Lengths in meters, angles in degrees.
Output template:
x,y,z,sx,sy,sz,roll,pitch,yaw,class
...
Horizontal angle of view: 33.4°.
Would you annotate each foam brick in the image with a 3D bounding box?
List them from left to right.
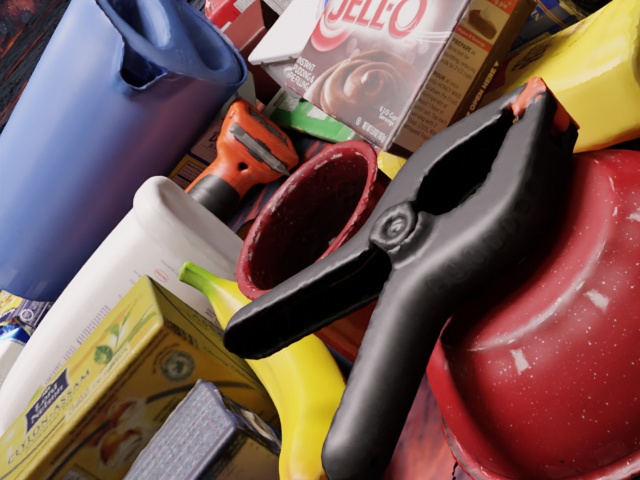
x,y,z,sx,sy,sz,roll,pitch,yaw,class
-0.049,-0.161,0.907,0.051,0.053,0.078,-42,27,18,foam brick

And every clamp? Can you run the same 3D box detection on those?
x,y,z,sx,sy,sz,roll,pitch,yaw,class
0.039,0.013,0.407,0.171,0.039,0.120,-45,38,8,clamp

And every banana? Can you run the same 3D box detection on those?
x,y,z,sx,sy,sz,roll,pitch,yaw,class
-0.017,0.072,0.521,0.198,0.069,0.037,49,123,56,banana

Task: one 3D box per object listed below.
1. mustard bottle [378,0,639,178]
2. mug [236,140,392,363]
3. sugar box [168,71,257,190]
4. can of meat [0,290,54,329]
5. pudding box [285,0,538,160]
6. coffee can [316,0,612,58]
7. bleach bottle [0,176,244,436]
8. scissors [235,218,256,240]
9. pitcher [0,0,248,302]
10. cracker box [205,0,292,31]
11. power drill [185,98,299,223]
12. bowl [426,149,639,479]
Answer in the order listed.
x,y,z,sx,sy,sz,roll,pitch,yaw,class
0.094,-0.060,0.517,0.192,0.058,0.096,-22,19,48,mustard bottle
0.020,0.005,0.529,0.093,0.081,0.117,-39,28,23,mug
-0.120,-0.061,0.870,0.176,0.048,0.093,-46,35,29,sugar box
-0.254,0.066,0.936,0.102,0.057,0.084,-23,35,45,can of meat
0.038,-0.092,0.504,0.090,0.039,0.114,-62,36,10,pudding box
0.081,-0.133,0.589,0.141,0.102,0.102,-26,35,42,coffee can
-0.145,0.084,0.649,0.251,0.102,0.068,-45,14,13,bleach bottle
-0.004,0.001,0.653,0.096,0.016,0.202,-56,25,-8,scissors
-0.170,-0.076,0.805,0.243,0.149,0.145,-51,61,24,pitcher
-0.013,-0.283,0.989,0.214,0.072,0.164,-40,27,20,cracker box
-0.096,-0.013,0.761,0.188,0.057,0.184,-51,14,6,power drill
0.093,0.019,0.421,0.162,0.055,0.162,-38,28,25,bowl
